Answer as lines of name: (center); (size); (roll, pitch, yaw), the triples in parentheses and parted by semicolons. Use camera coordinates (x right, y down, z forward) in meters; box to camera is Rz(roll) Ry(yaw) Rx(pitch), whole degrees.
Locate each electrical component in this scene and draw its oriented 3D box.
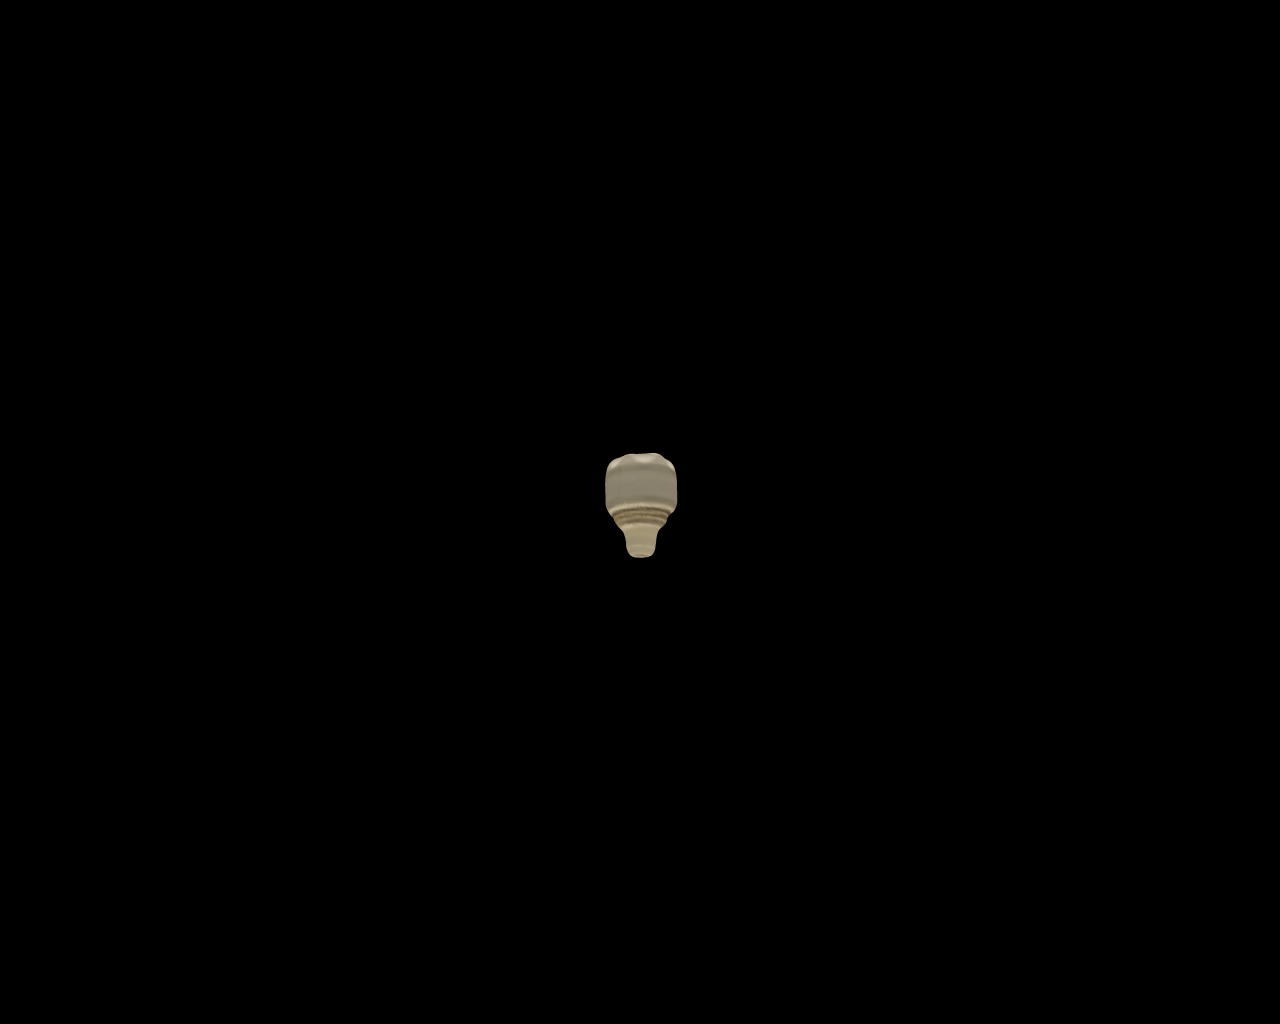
electrical component: (0.001, -0.003, 0.650); (0.043, 0.062, 0.043); (0, -15, 0)
